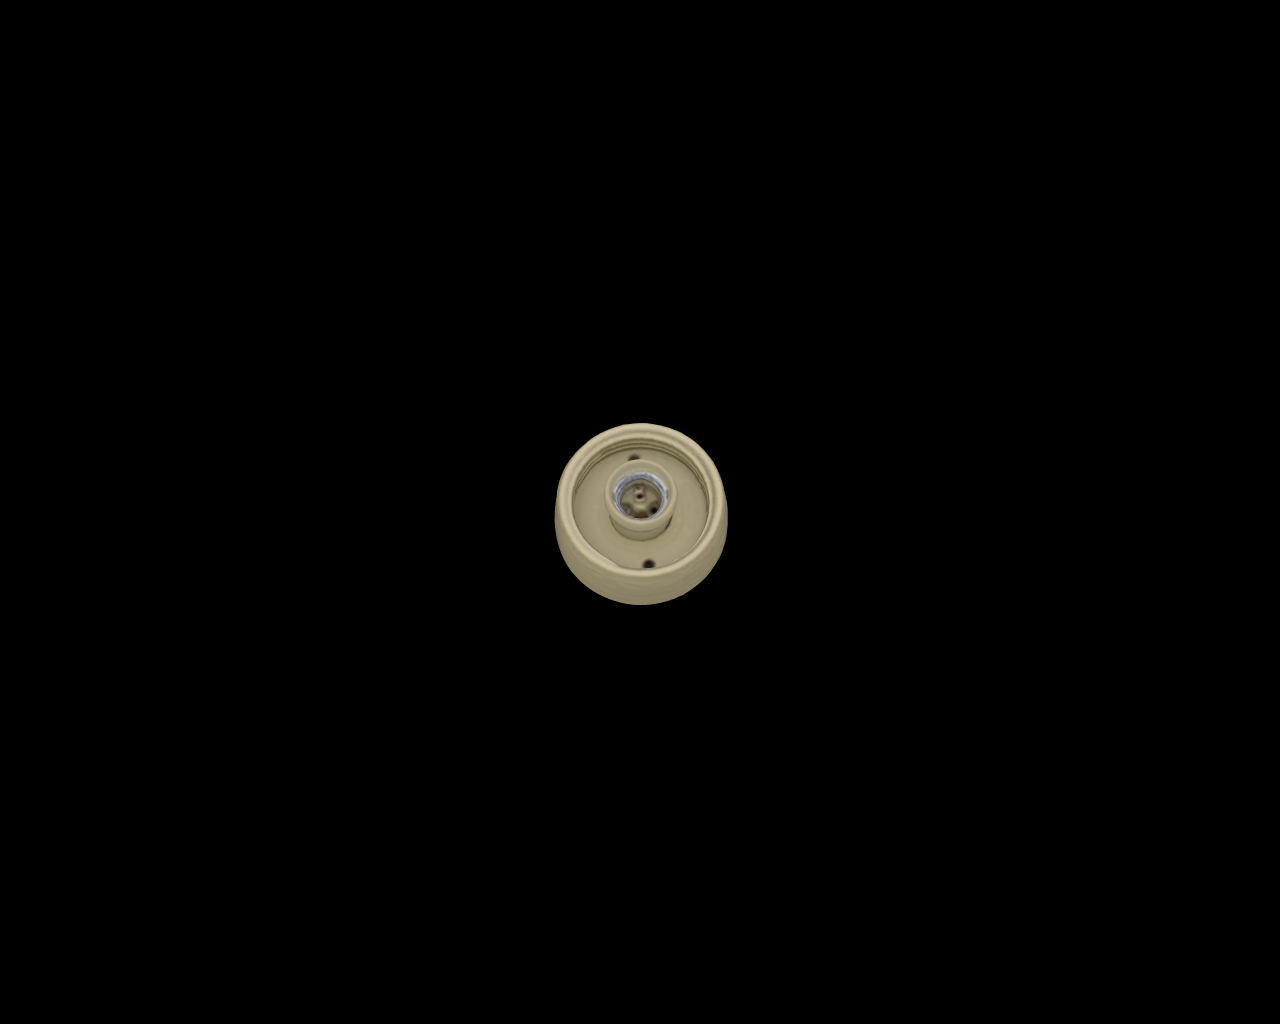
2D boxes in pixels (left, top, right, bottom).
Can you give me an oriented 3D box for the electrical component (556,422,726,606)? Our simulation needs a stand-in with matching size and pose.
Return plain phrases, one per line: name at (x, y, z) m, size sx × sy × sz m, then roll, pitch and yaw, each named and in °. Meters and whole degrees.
electrical component at (0.001, -0.003, 0.650) m, size 0.108 × 0.108 × 0.060 m, roll 0°, pitch -19°, yaw 0°
